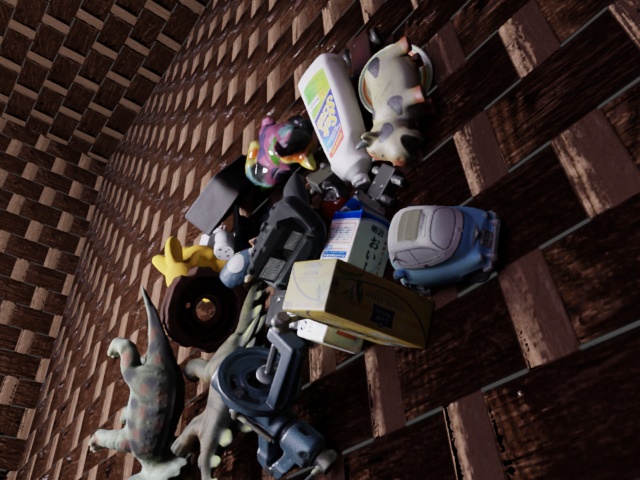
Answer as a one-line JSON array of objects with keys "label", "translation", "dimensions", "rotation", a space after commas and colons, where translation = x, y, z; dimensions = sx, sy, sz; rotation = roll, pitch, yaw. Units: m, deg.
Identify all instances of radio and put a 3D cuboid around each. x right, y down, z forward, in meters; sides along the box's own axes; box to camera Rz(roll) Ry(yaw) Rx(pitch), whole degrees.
[{"label": "radio", "translation": [-0.213, -0.110, 1.236], "dimensions": [0.131, 0.073, 0.230], "rotation": [-49, 8, 22]}]

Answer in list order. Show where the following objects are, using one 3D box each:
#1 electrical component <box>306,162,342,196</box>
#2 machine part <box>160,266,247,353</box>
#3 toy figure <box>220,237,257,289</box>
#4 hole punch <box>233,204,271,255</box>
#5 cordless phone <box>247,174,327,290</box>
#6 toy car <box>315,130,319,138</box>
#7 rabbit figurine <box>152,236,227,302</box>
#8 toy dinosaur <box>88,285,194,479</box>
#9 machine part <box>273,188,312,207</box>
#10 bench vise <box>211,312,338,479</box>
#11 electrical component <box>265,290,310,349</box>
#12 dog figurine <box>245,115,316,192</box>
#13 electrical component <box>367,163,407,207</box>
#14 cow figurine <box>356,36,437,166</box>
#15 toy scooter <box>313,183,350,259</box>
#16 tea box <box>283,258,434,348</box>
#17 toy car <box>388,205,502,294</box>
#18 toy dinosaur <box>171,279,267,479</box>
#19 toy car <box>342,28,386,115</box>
[{"label": "electrical component", "translation": [0.011, -0.107, 1.009], "dimensions": [0.078, 0.045, 0.102], "rotation": [-41, 30, -15]}, {"label": "machine part", "translation": [-0.235, 0.141, 1.088], "dimensions": [0.056, 0.179, 0.179], "rotation": [-13, 58, 55]}, {"label": "toy figure", "translation": [-0.130, 0.035, 1.057], "dimensions": [0.154, 0.064, 0.058], "rotation": [-41, -3, 14]}, {"label": "hole punch", "translation": [-0.142, -0.005, 1.145], "dimensions": [0.142, 0.092, 0.115], "rotation": [-105, 19, -44]}, {"label": "cordless phone", "translation": [-0.062, -0.023, 0.890], "dimensions": [0.146, 0.088, 0.184], "rotation": [-57, 25, 28]}, {"label": "toy car", "translation": [0.023, -0.257, 1.086], "dimensions": [0.073, 0.056, 0.202], "rotation": [-41, 39, 24]}, {"label": "rabbit figurine", "translation": [-0.284, 0.066, 1.182], "dimensions": [0.122, 0.162, 0.173], "rotation": [-45, 6, 20]}, {"label": "toy dinosaur", "translation": [-0.309, 0.303, 1.002], "dimensions": [0.192, 0.131, 0.404], "rotation": [12, 99, 23]}, {"label": "machine part", "translation": [-0.052, -0.068, 1.020], "dimensions": [0.084, 0.039, 0.139], "rotation": [-34, 5, 0]}, {"label": "bench vise", "translation": [-0.057, 0.207, 0.732], "dimensions": [0.224, 0.129, 0.240], "rotation": [41, 129, 35]}, {"label": "electrical component", "translation": [-0.036, 0.112, 0.900], "dimensions": [0.115, 0.058, 0.134], "rotation": [-3, 73, 58]}, {"label": "dog figurine", "translation": [-0.076, -0.166, 1.085], "dimensions": [0.191, 0.108, 0.219], "rotation": [-63, 21, 15]}, {"label": "electrical component", "translation": [0.104, -0.089, 0.871], "dimensions": [0.063, 0.021, 0.094], "rotation": [-61, 31, 8]}, {"label": "cow figurine", "translation": [0.116, -0.208, 0.858], "dimensions": [0.127, 0.085, 0.195], "rotation": [-21, 67, 30]}, {"label": "toy scooter", "translation": [-0.002, -0.003, 0.922], "dimensions": [0.184, 0.075, 0.135], "rotation": [-37, 56, 45]}, {"label": "tea box", "translation": [0.051, 0.083, 0.684], "dimensions": [0.098, 0.169, 0.068], "rotation": [-8, 61, 53]}, {"label": "toy car", "translation": [0.139, 0.003, 0.673], "dimensions": [0.162, 0.103, 0.109], "rotation": [-11, 60, 56]}, {"label": "toy dinosaur", "translation": [-0.148, 0.233, 0.957], "dimensions": [0.198, 0.105, 0.472], "rotation": [-35, 36, 29]}, {"label": "toy car", "translation": [0.092, -0.319, 1.024], "dimensions": [0.089, 0.053, 0.202], "rotation": [-32, 48, 36]}]
